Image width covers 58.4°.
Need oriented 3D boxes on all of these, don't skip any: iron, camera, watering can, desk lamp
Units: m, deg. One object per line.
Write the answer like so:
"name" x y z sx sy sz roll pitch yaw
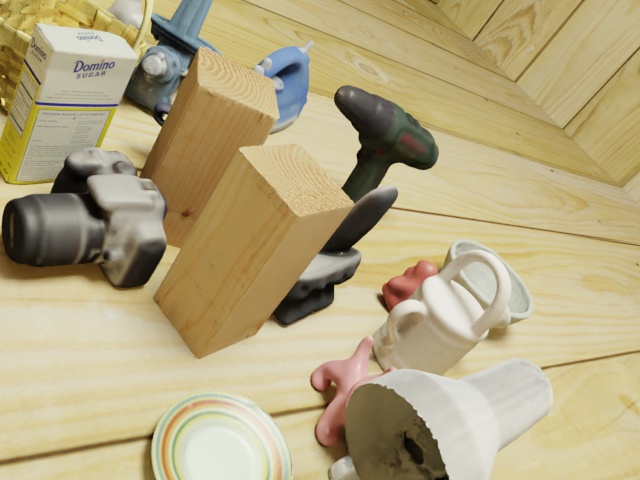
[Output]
"iron" -0.088 -0.268 0.976 0.118 0.141 0.259 38 32 1
"camera" -0.234 -0.030 0.566 0.137 0.100 0.143 -5 51 -47
"watering can" 0.163 0.091 0.712 0.173 0.194 0.100 -11 55 -50
"desk lamp" 0.095 0.186 0.504 0.204 0.213 0.117 -2 48 -45

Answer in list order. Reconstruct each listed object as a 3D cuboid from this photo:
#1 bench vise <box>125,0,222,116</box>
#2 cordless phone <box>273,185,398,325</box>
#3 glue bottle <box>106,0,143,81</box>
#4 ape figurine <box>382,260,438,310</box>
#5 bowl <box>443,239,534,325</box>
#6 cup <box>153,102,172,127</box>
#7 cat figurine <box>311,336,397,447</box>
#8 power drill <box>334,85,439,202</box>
"bench vise" -0.190 -0.299 0.841 0.122 0.219 0.207 19 36 -27
"cordless phone" 0.006 0.002 0.680 0.094 0.185 0.148 46 33 14
"glue bottle" -0.277 -0.298 0.799 0.078 0.173 0.037 32 32 -8
"ape figurine" 0.134 0.065 0.814 0.078 0.092 0.076 21 35 -24
"bowl" 0.258 0.081 0.931 0.168 0.074 0.167 26 34 -18
"cup" -0.172 -0.119 0.747 0.118 0.095 0.091 26 34 -18
"cat figurine" 0.050 0.158 0.587 0.067 0.117 0.127 21 35 -25
"power drill" 0.068 -0.121 0.878 0.230 0.208 0.075 7 43 -39
